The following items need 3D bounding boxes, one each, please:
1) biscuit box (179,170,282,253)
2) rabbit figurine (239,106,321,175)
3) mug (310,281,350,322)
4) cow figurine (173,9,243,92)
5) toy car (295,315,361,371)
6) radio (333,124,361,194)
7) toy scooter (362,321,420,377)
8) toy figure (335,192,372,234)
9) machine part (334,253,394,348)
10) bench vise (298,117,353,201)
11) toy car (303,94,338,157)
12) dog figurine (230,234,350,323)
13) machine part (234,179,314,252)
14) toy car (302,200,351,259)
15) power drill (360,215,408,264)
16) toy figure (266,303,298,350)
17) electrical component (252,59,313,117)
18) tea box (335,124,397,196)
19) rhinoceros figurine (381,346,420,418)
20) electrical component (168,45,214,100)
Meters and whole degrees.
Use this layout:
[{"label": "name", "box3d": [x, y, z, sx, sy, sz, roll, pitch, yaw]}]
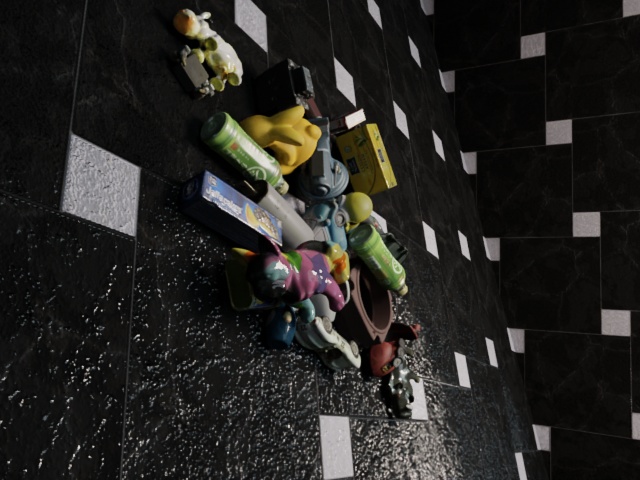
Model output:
[{"label": "biscuit box", "box3d": [-0.154, -0.044, 0.960, 0.202, 0.063, 0.059, 34, 44, -42]}, {"label": "rabbit figurine", "box3d": [-0.091, -0.212, 1.123, 0.173, 0.162, 0.122, 7, 81, -42]}, {"label": "mug", "box3d": [0.010, 0.124, 1.146, 0.081, 0.110, 0.107, 10, 75, -81]}, {"label": "cow figurine", "box3d": [-0.214, -0.383, 1.053, 0.167, 0.068, 0.098, 55, 27, -36]}, {"label": "toy car", "box3d": [0.016, 0.218, 1.126, 0.201, 0.074, 0.056, 47, 37, -40]}, {"label": "radio", "box3d": [0.091, -0.217, 1.504, 0.131, 0.073, 0.230, 53, 35, -28]}, {"label": "toy scooter", "box3d": [0.182, 0.259, 1.342, 0.075, 0.135, 0.184, 59, 32, -28]}, {"label": "toy figure", "box3d": [0.066, -0.062, 1.281, 0.082, 0.089, 0.180, 57, -15, 8]}, {"label": "machine part", "box3d": [0.100, 0.144, 1.311, 0.201, 0.087, 0.201, 66, 28, -16]}, {"label": "bench vise", "box3d": [0.003, -0.169, 1.283, 0.240, 0.129, 0.224, 72, 3, -58]}, {"label": "toy car", "box3d": [-0.014, -0.304, 1.389, 0.202, 0.053, 0.089, 62, 19, -12]}, {"label": "dog figurine", "box3d": [-0.051, 0.043, 0.952, 0.219, 0.108, 0.191, 41, 44, -36]}, {"label": "machine part", "box3d": [-0.086, -0.042, 1.083, 0.243, 0.079, 0.079, 49, 36, -39]}, {"label": "toy car", "box3d": [-0.002, -0.004, 1.208, 0.103, 0.109, 0.161, -21, 107, -37]}, {"label": "power drill", "box3d": [0.150, -0.011, 1.420, 0.231, 0.086, 0.207, 41, 13, -36]}, {"label": "toy figure", "box3d": [-0.066, 0.135, 1.036, 0.057, 0.064, 0.154, 43, 40, -32]}, {"label": "electrical component", "box3d": [-0.080, -0.331, 1.198, 0.058, 0.134, 0.115, 6, 67, -61]}, {"label": "tea box", "box3d": [0.119, -0.200, 1.369, 0.068, 0.098, 0.169, -27, 97, -59]}, {"label": "rhinoceros figurine", "box3d": [0.207, 0.362, 1.394, 0.112, 0.073, 0.190, 23, 55, -57]}, {"label": "electrical component", "box3d": [-0.234, -0.309, 0.999, 0.102, 0.045, 0.078, 62, 31, -20]}]
